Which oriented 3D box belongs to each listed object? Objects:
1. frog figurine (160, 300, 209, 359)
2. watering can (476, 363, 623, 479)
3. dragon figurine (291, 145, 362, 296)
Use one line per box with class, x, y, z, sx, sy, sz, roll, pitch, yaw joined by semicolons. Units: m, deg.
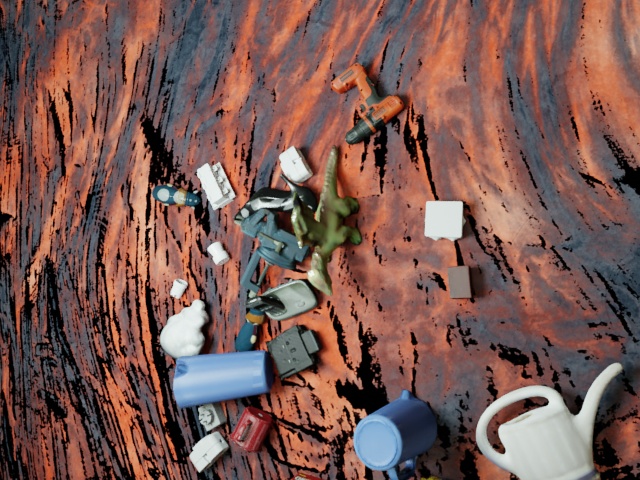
frog figurine;-0.371;0.251;1.447;0.139;0.122;0.158;37;108;40
watering can;0.514;0.413;1.094;0.345;0.103;0.227;-27;74;14
dragon figurine;0.004;-0.065;1.299;0.121;0.242;0.414;-10;80;24
